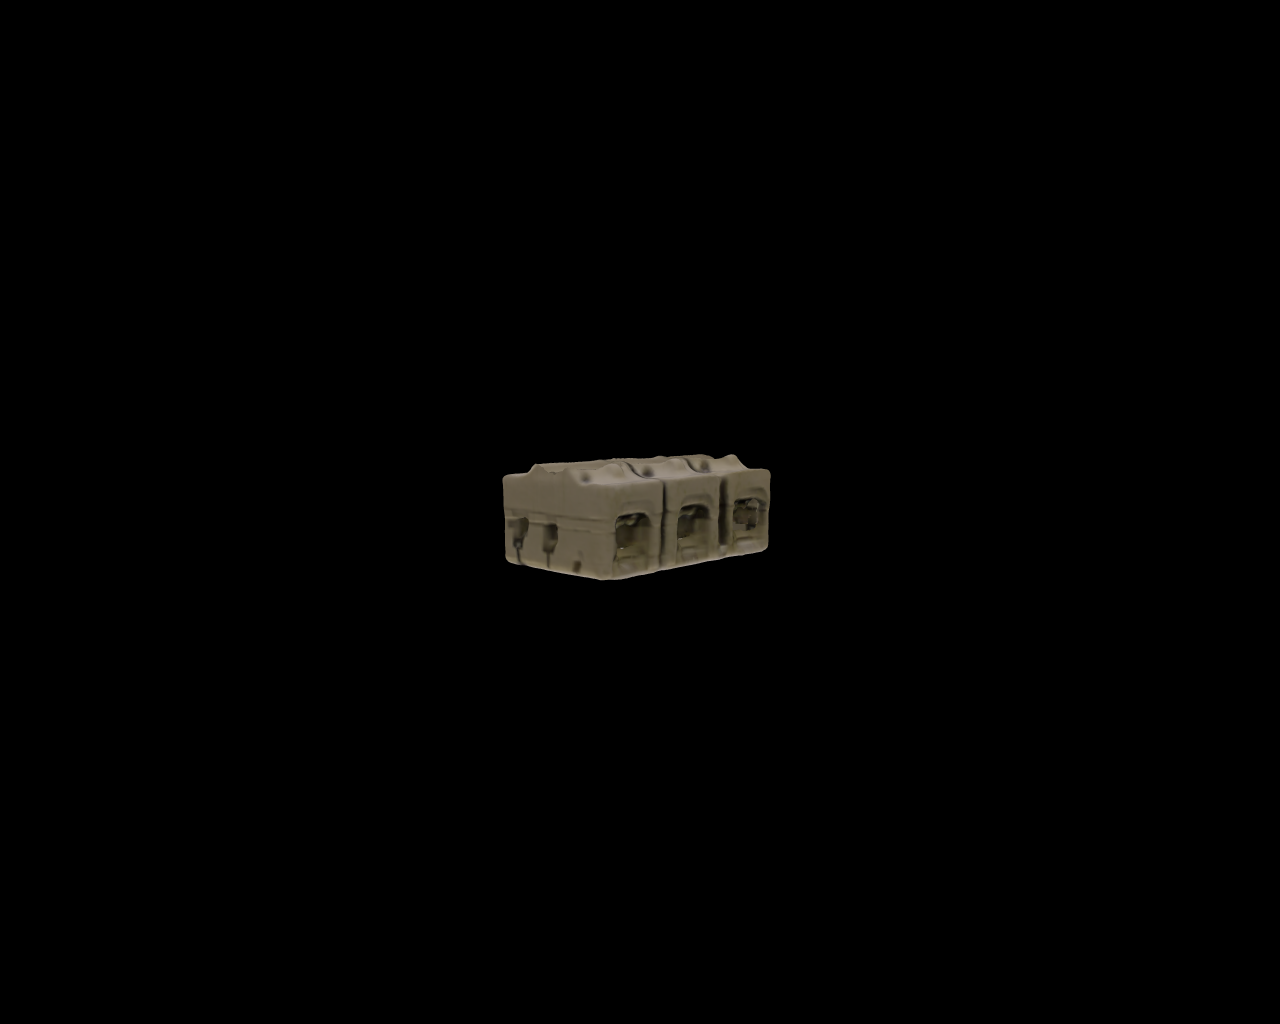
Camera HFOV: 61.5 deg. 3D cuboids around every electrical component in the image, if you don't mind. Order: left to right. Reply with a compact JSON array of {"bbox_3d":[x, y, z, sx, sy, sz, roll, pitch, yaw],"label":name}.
[{"bbox_3d":[0.001,-0.003,0.650,0.089,0.061,0.150,6,9,43],"label":"electrical component"}]
